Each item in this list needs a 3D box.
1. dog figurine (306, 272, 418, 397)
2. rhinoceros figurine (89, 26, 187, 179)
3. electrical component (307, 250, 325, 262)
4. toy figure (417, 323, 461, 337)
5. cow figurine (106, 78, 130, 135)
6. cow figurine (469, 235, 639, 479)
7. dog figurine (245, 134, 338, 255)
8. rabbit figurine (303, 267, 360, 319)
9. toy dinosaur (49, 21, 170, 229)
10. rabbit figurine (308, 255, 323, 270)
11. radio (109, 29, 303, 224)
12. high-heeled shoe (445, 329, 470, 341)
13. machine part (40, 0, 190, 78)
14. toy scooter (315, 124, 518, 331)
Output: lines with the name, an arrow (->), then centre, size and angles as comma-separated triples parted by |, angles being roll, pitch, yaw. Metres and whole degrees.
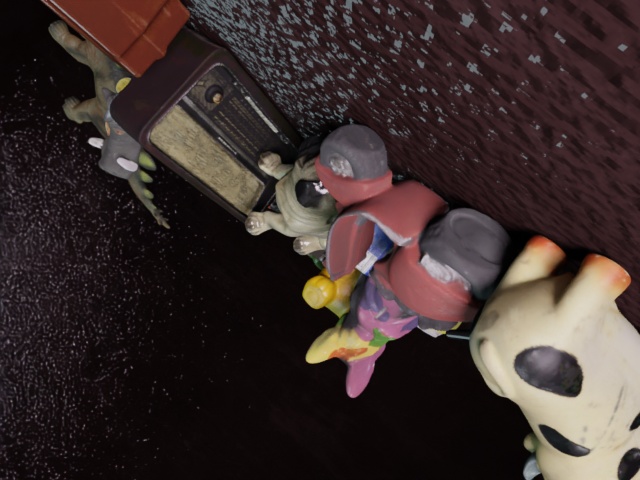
dog figurine -> 0.076, 0.093, 0.675 | 0.108, 0.219, 0.191 | 36, 180, 4
rhinoceros figurine -> -0.193, -0.157, 0.619 | 0.073, 0.190, 0.112 | 36, -164, 17
electrical component -> -0.002, -0.003, 0.845 | 0.021, 0.063, 0.094 | 40, 178, 46
toy figure -> 0.176, 0.095, 0.967 | 0.180, 0.082, 0.089 | 49, 138, 22
cow figurine -> -0.258, -0.215, 0.824 | 0.068, 0.167, 0.098 | 34, 176, 9
cow figurine -> 0.166, 0.102, 0.346 | 0.194, 0.127, 0.086 | 43, -179, -27
dog figurine -> 0.024, -0.041, 0.577 | 0.172, 0.121, 0.191 | 3, 179, -30
rabbit figurine -> 0.080, 0.044, 0.827 | 0.122, 0.173, 0.162 | 41, -137, 9
toy dinosaur -> -0.350, -0.226, 0.948 | 0.199, 0.105, 0.470 | 24, 137, 24
rabbit figurine -> -0.007, -0.057, 1.045 | 0.159, 0.121, 0.170 | 48, 166, 39
radio -> -0.113, -0.121, 0.622 | 0.073, 0.131, 0.229 | 39, 178, 30
high-heeled shoe -> 0.230, 0.102, 0.524 | 0.145, 0.086, 0.248 | -5, 166, 42
machine part -> -0.223, -0.247, 0.470 | 0.201, 0.087, 0.201 | 39, 180, -39
toy scooter -> 0.056, 0.008, 0.421 | 0.184, 0.075, 0.135 | 44, 139, 19
